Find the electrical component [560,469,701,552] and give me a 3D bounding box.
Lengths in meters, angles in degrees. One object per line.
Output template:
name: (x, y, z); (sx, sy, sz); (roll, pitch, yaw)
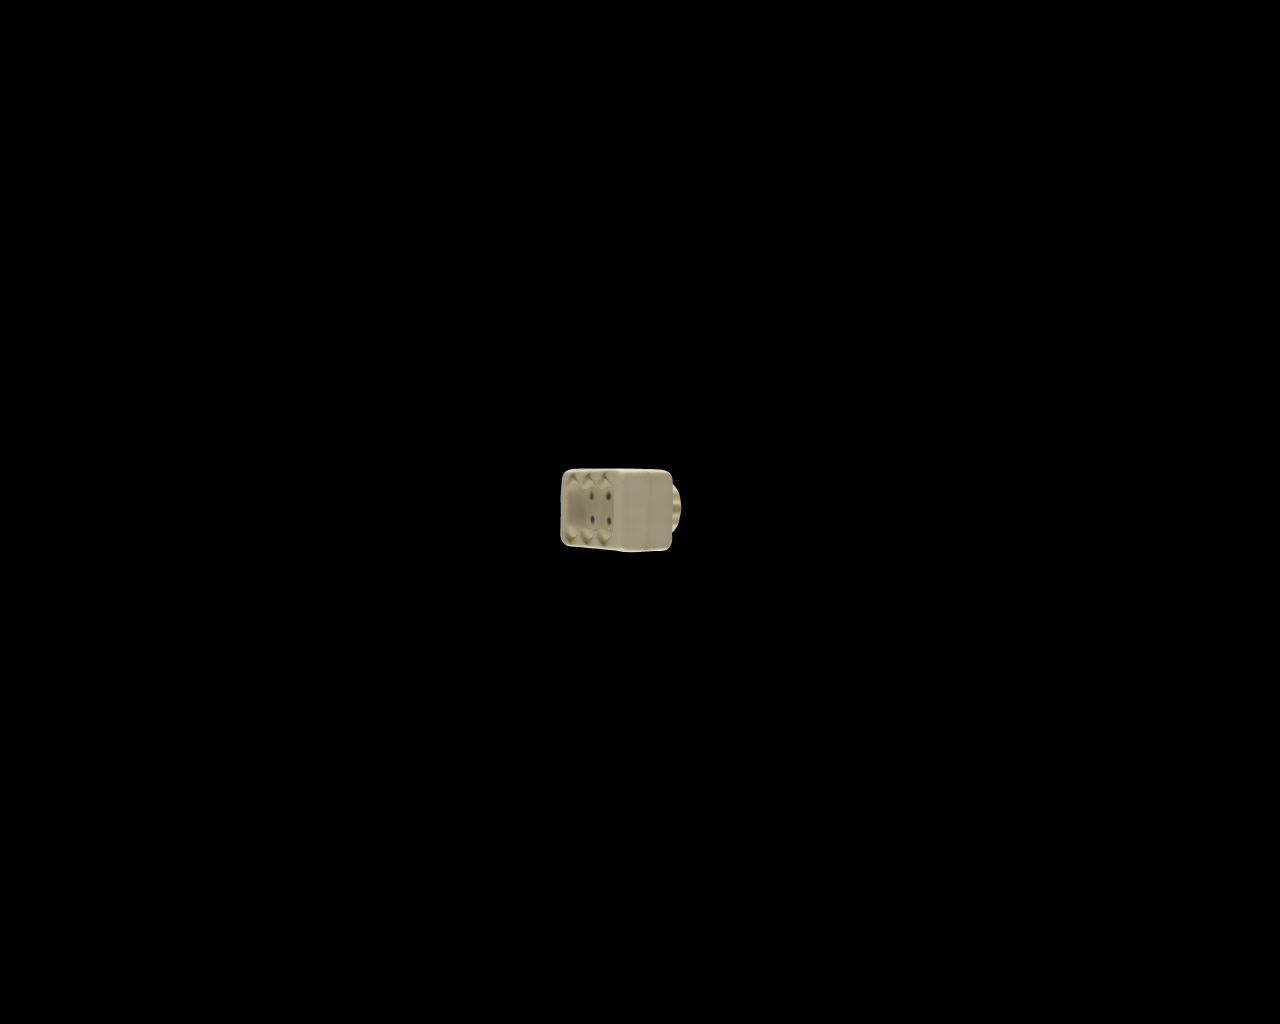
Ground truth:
electrical component: (0.001, -0.003, 0.650); (0.077, 0.047, 0.065); (-2, 3, -36)
